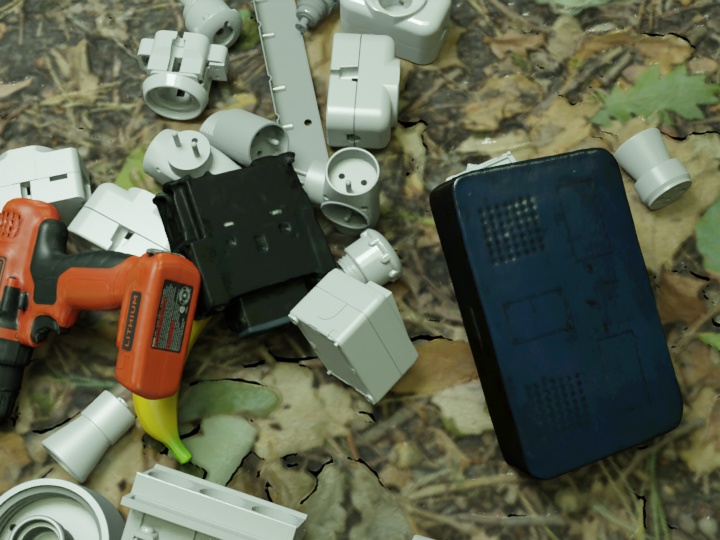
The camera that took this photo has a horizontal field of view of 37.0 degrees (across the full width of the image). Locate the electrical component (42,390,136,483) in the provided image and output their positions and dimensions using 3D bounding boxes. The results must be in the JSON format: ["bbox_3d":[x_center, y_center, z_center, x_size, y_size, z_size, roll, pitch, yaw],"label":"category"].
[{"bbox_3d":[-0.205,0.125,0.827,0.044,0.044,0.065,38,68,15],"label":"electrical component"}]

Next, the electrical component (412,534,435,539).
[{"bbox_3d":[0.065,0.220,0.783,0.078,0.040,0.040,14,68,6],"label":"electrical component"}]

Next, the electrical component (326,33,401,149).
[{"bbox_3d":[0.004,-0.155,0.936,0.059,0.053,0.095,3,67,2],"label":"electrical component"}]

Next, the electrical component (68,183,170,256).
[{"bbox_3d":[-0.183,-0.028,0.884,0.095,0.053,0.059,28,70,12],"label":"electrical component"}]

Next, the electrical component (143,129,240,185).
[{"bbox_3d":[-0.140,-0.090,0.896,0.077,0.079,0.043,29,70,12],"label":"electrical component"}]

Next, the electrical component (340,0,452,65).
[{"bbox_3d":[0.032,-0.233,0.965,0.095,0.059,0.053,22,69,10],"label":"electrical component"}]

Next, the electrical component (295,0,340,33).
[{"bbox_3d":[-0.037,-0.251,0.984,0.040,0.040,0.078,22,69,10],"label":"electrical component"}]

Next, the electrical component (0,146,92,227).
[{"bbox_3d":[-0.275,-0.066,0.903,0.089,0.050,0.055,-12,67,-5],"label":"electrical component"}]

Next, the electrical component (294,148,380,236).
[{"bbox_3d":[-0.023,-0.068,0.886,0.079,0.077,0.044,17,69,8],"label":"electrical component"}]

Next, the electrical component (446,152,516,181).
[{"bbox_3d":[0.112,-0.046,0.888,0.062,0.061,0.096,-24,62,-7],"label":"electrical component"}]

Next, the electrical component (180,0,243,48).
[{"bbox_3d":[-0.140,-0.230,0.975,0.048,0.048,0.062,-34,64,-13],"label":"electrical component"}]

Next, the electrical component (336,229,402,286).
[{"bbox_3d":[0.000,0.000,0.876,0.062,0.048,0.048,-35,71,-5],"label":"electrical component"}]

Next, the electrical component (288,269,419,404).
[{"bbox_3d":[0.001,0.052,0.831,0.061,0.096,0.062,-46,44,-16],"label":"electrical component"}]

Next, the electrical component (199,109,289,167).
[{"bbox_3d":[-0.102,-0.114,0.919,0.081,0.043,0.043,26,67,42],"label":"electrical component"}]

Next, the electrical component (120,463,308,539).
[{"bbox_3d":[-0.108,0.193,0.783,0.121,0.079,0.063,17,90,8],"label":"electrical component"}]

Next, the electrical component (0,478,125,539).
[{"bbox_3d":[-0.228,0.204,0.783,0.108,0.060,0.108,0,67,1],"label":"electrical component"}]

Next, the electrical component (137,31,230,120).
[{"bbox_3d":[-0.158,-0.169,0.942,0.078,0.058,0.057,6,64,3],"label":"electrical component"}]

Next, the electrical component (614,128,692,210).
[{"bbox_3d":[0.248,-0.085,0.908,0.045,0.045,0.055,-25,69,-9],"label":"electrical component"}]
